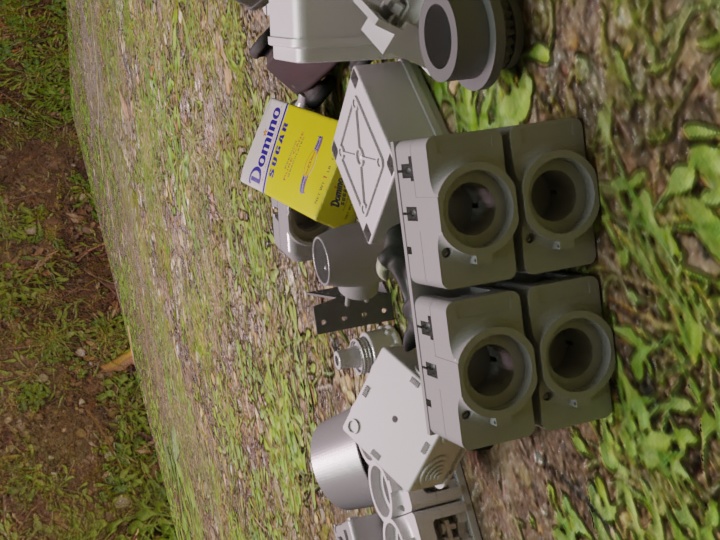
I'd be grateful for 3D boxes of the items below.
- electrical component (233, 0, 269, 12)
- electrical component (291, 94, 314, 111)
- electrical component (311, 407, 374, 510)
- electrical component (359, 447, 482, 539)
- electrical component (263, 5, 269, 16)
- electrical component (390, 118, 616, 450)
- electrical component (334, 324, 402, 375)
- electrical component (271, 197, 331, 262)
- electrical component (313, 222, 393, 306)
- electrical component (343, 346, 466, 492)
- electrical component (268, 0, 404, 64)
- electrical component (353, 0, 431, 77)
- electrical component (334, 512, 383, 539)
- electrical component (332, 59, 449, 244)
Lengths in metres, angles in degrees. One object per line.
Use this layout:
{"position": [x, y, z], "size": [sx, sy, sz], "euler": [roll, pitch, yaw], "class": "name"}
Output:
{"position": [-0.082, -0.296, 0.909], "size": [0.109, 0.056, 0.108], "euler": [-31, 69, 27], "class": "electrical component"}
{"position": [-0.062, -0.160, 1.120], "size": [0.061, 0.035, 0.035], "euler": [107, 148, -48], "class": "electrical component"}
{"position": [0.000, 0.180, 1.033], "size": [0.064, 0.099, 0.099], "euler": [-24, 73, 29], "class": "electrical component"}
{"position": [0.046, 0.186, 0.940], "size": [0.089, 0.062, 0.150], "euler": [129, 129, -65], "class": "electrical component"}
{"position": [-0.073, -0.265, 1.035], "size": [0.066, 0.077, 0.047], "euler": [-139, 43, -61], "class": "electrical component"}
{"position": [0.090, 0.006, 0.661], "size": [0.060, 0.105, 0.186], "euler": [-170, 71, -70], "class": "electrical component"}
{"position": [0.007, 0.078, 0.996], "size": [0.048, 0.062, 0.048], "euler": [170, 90, -71], "class": "electrical component"}
{"position": [-0.059, -0.060, 1.129], "size": [0.059, 0.054, 0.095], "euler": [-142, 46, -63], "class": "electrical component"}
{"position": [0.000, 0.000, 0.957], "size": [0.043, 0.077, 0.079], "euler": [-121, 28, -46], "class": "electrical component"}
{"position": [0.042, 0.116, 0.855], "size": [0.100, 0.048, 0.099], "euler": [40, 115, 34], "class": "electrical component"}
{"position": [-0.010, -0.193, 0.836], "size": [0.078, 0.113, 0.057], "euler": [-148, 54, -65], "class": "electrical component"}
{"position": [0.042, -0.180, 0.760], "size": [0.063, 0.081, 0.042], "euler": [-58, 39, 21], "class": "electrical component"}
{"position": [0.020, 0.255, 0.994], "size": [0.061, 0.096, 0.061], "euler": [128, 129, -65], "class": "electrical component"}
{"position": [0.025, -0.095, 0.871], "size": [0.108, 0.056, 0.108], "euler": [109, 145, -54], "class": "electrical component"}
